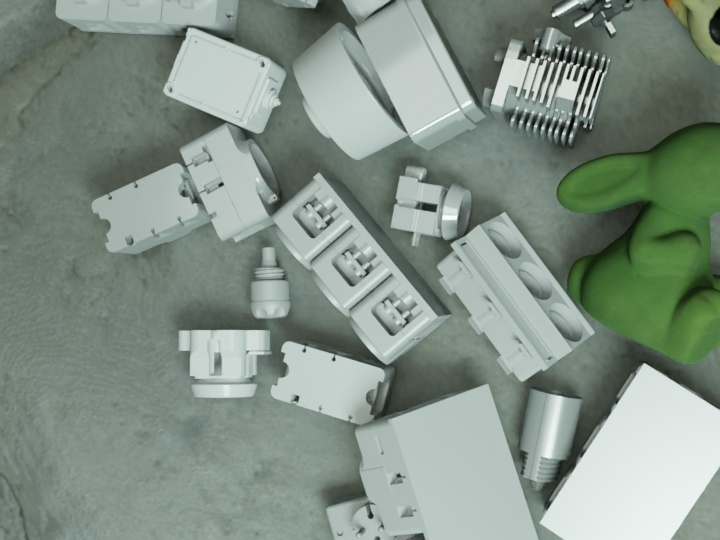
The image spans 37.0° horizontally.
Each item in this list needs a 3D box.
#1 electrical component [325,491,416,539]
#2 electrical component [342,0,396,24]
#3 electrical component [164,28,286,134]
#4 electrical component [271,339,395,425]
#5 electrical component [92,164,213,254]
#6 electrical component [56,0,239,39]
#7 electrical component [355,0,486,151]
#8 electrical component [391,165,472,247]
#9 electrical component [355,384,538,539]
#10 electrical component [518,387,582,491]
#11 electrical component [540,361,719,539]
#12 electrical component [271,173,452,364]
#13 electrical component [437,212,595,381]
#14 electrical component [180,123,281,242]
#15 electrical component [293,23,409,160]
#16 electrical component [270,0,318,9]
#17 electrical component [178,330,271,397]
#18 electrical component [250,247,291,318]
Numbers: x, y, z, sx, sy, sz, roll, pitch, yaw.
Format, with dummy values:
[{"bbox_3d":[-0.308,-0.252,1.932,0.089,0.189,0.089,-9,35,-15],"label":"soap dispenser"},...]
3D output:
[{"bbox_3d":[0.015,0.209,0.890,0.083,0.076,0.047,-17,85,11],"label":"electrical component"},{"bbox_3d":[0.018,-0.242,0.898,0.080,0.080,0.051,-33,87,10],"label":"electrical component"},{"bbox_3d":[-0.109,-0.160,0.933,0.096,0.061,0.061,24,94,12],"label":"electrical component"},{"bbox_3d":[-0.021,0.094,0.911,0.089,0.056,0.050,15,92,12],"label":"electrical component"},{"bbox_3d":[-0.179,-0.052,0.949,0.089,0.056,0.050,-23,84,11],"label":"electrical component"},{"bbox_3d":[-0.187,-0.258,0.952,0.150,0.062,0.089,6,90,12],"label":"electrical component"},{"bbox_3d":[0.052,-0.163,0.889,0.057,0.078,0.113,-28,83,13],"label":"electrical component"},{"bbox_3d":[0.061,-0.051,0.902,0.055,0.048,0.066,11,91,20],"label":"electrical component"},{"bbox_3d":[0.074,0.198,0.855,0.060,0.105,0.186,-23,82,51],"label":"electrical component"},{"bbox_3d":[0.152,0.140,0.878,0.043,0.043,0.081,11,91,12],"label":"electrical component"},{"bbox_3d":[0.222,0.158,0.853,0.089,0.062,0.150,33,96,11],"label":"electrical component"},{"bbox_3d":[0.000,0.000,0.891,0.062,0.089,0.150,-41,81,9],"label":"electrical component"},{"bbox_3d":[0.123,0.024,0.873,0.121,0.079,0.063,54,130,8],"label":"electrical component"},{"bbox_3d":[-0.107,-0.077,0.936,0.056,0.050,0.089,-26,84,11],"label":"electrical component"},{"bbox_3d":[-0.012,-0.142,0.890,0.060,0.108,0.108,-32,83,16],"label":"electrical component"},{"bbox_3d":[-0.062,-0.258,0.906,0.050,0.089,0.055,21,94,-26],"label":"electrical component"},{"bbox_3d":[-0.118,0.081,0.932,0.078,0.058,0.057,-1,86,12],"label":"electrical component"},{"bbox_3d":[-0.079,0.011,0.936,0.035,0.035,0.061,-3,85,12],"label":"electrical component"}]
